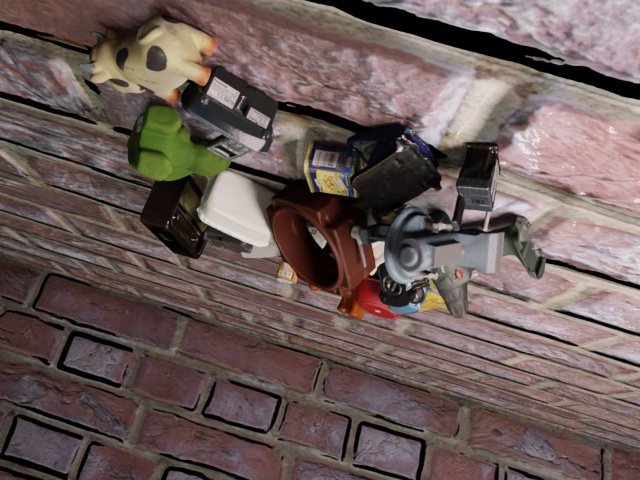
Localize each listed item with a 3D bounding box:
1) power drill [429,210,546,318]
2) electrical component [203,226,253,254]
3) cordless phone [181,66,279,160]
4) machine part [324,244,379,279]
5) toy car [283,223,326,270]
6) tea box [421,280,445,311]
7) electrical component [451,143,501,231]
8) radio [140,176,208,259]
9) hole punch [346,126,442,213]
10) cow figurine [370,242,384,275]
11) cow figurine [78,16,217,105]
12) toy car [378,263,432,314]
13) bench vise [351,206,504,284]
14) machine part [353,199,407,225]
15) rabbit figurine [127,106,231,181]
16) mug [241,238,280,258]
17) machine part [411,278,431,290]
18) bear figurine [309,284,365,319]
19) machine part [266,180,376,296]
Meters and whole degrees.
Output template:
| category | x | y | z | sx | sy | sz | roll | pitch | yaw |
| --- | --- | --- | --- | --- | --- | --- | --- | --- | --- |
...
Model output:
| category | x | y | z | sx | sy | sz | roll | pitch | yaw |
| --- | --- | --- | --- | --- | --- | --- | --- | --- | --- |
| power drill | 0.293 | 0.042 | 0.976 | 0.207 | 0.086 | 0.231 | -10 | 116 | 45 |
| electrical component | -0.180 | -0.036 | 1.195 | 0.134 | 0.115 | 0.058 | 9 | 163 | 21 |
| cordless phone | -0.161 | -0.181 | 0.844 | 0.146 | 0.088 | 0.184 | 27 | 162 | -27 |
| machine part | 0.080 | 0.050 | 1.300 | 0.179 | 0.056 | 0.179 | 15 | 159 | 6 |
| toy car | -0.037 | 0.018 | 1.251 | 0.073 | 0.056 | 0.201 | 6 | 151 | -15 |
| tea box | 0.255 | 0.122 | 1.330 | 0.098 | 0.068 | 0.169 | 22 | 161 | -11 |
| electrical component | 0.222 | -0.071 | 0.764 | 0.048 | 0.119 | 0.074 | 7 | 156 | 26 |
| radio | -0.322 | -0.051 | 1.245 | 0.073 | 0.131 | 0.229 | 14 | 160 | 13 |
| hole punch | 0.110 | -0.117 | 0.810 | 0.116 | 0.092 | 0.142 | -27 | 137 | 23 |
| cow figurine | 0.106 | 0.015 | 1.128 | 0.068 | 0.098 | 0.167 | 52 | 175 | -7 |
| cow figurine | -0.241 | -0.244 | 0.733 | 0.127 | 0.085 | 0.195 | 24 | 163 | -37 |
| toy car | 0.190 | 0.079 | 1.203 | 0.103 | 0.161 | 0.109 | -19 | -176 | -43 |
| bench vise | 0.160 | 0.000 | 0.860 | 0.223 | 0.128 | 0.241 | -22 | -157 | -41 |
| machine part | 0.083 | -0.038 | 1.031 | 0.079 | 0.079 | 0.243 | 26 | 158 | -24 |
| rabbit figurine | -0.251 | -0.148 | 0.964 | 0.170 | 0.121 | 0.159 | 11 | 170 | -31 |
| mug | -0.137 | 0.000 | 1.324 | 0.107 | 0.081 | 0.109 | 3 | 154 | 2 |
| machine part | 0.180 | 0.027 | 1.048 | 0.039 | 0.139 | 0.084 | -12 | 154 | 1 |
| bear figurine | 0.029 | 0.119 | 1.425 | 0.196 | 0.132 | 0.120 | 18 | 175 | -22 |
| machine part | -0.002 | -0.003 | 1.020 | 0.202 | 0.087 | 0.200 | 18 | 135 | 42 |
